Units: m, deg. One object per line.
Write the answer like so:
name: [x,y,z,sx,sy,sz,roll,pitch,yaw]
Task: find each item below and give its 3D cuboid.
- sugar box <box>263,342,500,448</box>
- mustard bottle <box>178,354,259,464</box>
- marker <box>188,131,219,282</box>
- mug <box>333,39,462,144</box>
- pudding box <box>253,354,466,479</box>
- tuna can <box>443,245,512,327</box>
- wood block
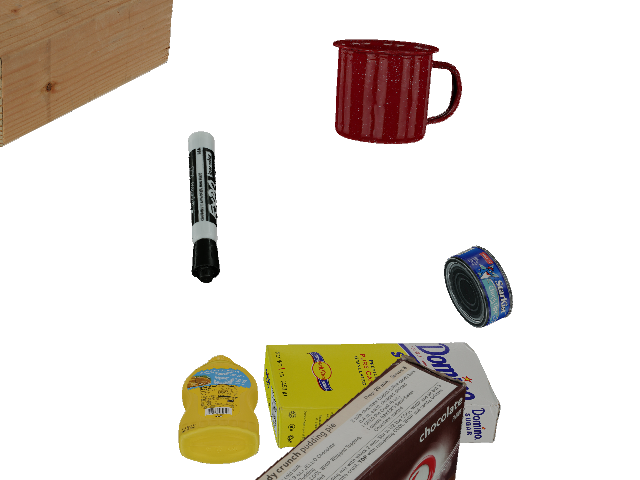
sugar box: [0.046,0.122,0.860,0.176,0.048,0.093,-2,28,-9]
mustard bottle: [-0.127,0.201,1.343,0.096,0.058,0.191,-3,26,-3]
marker: [-0.081,-0.024,0.739,0.020,0.121,0.020,-4,-34,-3]
mug: [0.067,-0.132,0.945,0.117,0.081,0.093,1,16,-8]
pudding box: [0.016,0.115,0.458,0.039,0.090,0.113,24,41,29]
tuna can: [0.171,0.051,1.168,0.033,0.086,0.086,-22,7,-19]
wood block: [-0.230,-0.175,0.932,0.090,0.091,0.205,30,42,21]
